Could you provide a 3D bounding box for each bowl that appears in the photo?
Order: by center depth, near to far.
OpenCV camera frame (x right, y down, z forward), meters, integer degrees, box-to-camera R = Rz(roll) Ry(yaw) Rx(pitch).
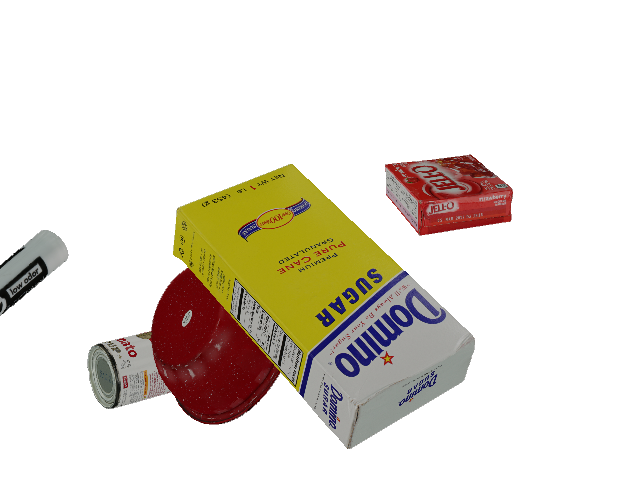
[{"bbox_3d":[-0.095,0.073,0.914,0.162,0.162,0.055,0,-20,46],"label":"bowl"}]

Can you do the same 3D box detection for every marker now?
[{"bbox_3d":[-0.162,0.036,0.485,0.020,0.020,0.121,0,34,39],"label":"marker"}]

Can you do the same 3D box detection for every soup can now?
[{"bbox_3d":[-0.178,0.128,1.090,0.102,0.068,0.069,-11,6,-36],"label":"soup can"}]

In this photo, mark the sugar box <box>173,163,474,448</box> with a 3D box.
[{"bbox_3d":[-0.001,0.031,0.631,0.093,0.048,0.176,-25,52,-32],"label":"sugar box"}]

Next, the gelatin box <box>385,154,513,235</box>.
[{"bbox_3d":[0.096,-0.037,0.814,0.073,0.030,0.089,-8,23,-11],"label":"gelatin box"}]
